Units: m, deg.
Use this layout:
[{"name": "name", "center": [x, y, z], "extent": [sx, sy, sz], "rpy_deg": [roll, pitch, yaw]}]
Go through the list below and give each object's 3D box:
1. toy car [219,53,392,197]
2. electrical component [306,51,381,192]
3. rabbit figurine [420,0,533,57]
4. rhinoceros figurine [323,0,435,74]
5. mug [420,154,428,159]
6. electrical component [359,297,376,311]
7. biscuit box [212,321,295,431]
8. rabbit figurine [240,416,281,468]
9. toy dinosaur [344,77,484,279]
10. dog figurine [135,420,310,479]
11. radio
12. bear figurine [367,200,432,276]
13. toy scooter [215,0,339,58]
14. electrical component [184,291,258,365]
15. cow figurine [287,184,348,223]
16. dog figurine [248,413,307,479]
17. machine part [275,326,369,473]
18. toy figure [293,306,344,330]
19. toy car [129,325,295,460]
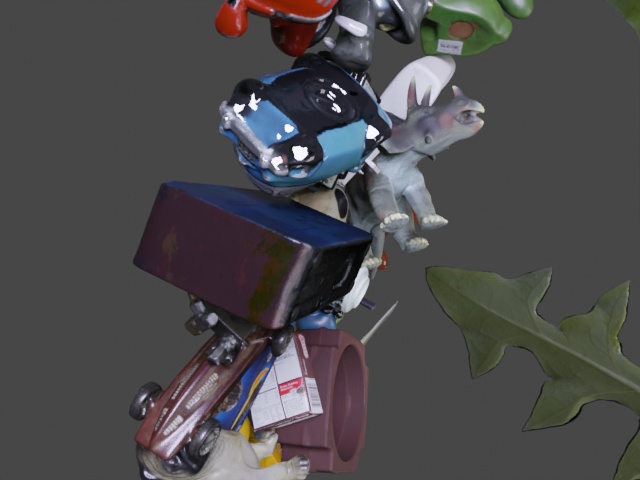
[{"name": "toy car", "center": [-0.019, -0.086, 0.469], "extent": [0.161, 0.109, 0.103], "rpy_deg": [-36, 168, -43]}, {"name": "electrical component", "center": [0.008, -0.119, 0.582], "extent": [0.134, 0.058, 0.115], "rpy_deg": [-64, 163, 2]}, {"name": "rabbit figurine", "center": [0.233, -0.371, 0.790], "extent": [0.121, 0.159, 0.170], "rpy_deg": [57, 44, -62]}, {"name": "rhinoceros figurine", "center": [0.058, -0.238, 0.459], "extent": [0.073, 0.112, 0.190], "rpy_deg": [-154, -104, -77]}, {"name": "mug", "center": [0.136, -0.165, 0.915], "extent": [0.107, 0.081, 0.109], "rpy_deg": [-13, 132, -57]}, {"name": "electrical component", "center": [0.049, 0.073, 0.925], "extent": [0.047, 0.119, 0.075], "rpy_deg": [-65, 163, 9]}, {"name": "biscuit box", "center": [-0.093, 0.149, 0.687], "extent": [0.202, 0.059, 0.062], "rpy_deg": [-63, 165, -1]}, {"name": "rabbit figurine", "center": [-0.134, 0.307, 0.772], "extent": [0.162, 0.122, 0.173], "rpy_deg": [-40, 140, -35]}, {"name": "toy dinosaur", "center": [0.093, -0.074, 0.814], "extent": [0.404, 0.131, 0.192], "rpy_deg": [123, -44, -65]}, {"name": "dog figurine", "center": [-0.130, 0.276, 0.588], "extent": [0.190, 0.121, 0.172], "rpy_deg": [24, 72, -35]}, {"name": "radio", "center": [-0.041, 0.006, 0.481], "extent": [0.073, 0.131, 0.229], "rpy_deg": [-68, 165, 10]}, {"name": "bear figurine", "center": [0.116, -0.002, 1.018], "extent": [0.120, 0.132, 0.195], "rpy_deg": [-10, 119, -69]}, {"name": "toy scooter", "center": [-0.017, -0.194, 0.343], "extent": [0.135, 0.075, 0.183], "rpy_deg": [-47, 163, -44]}, {"name": "electrical component", "center": [-0.093, 0.065, 0.541], "extent": [0.102, 0.078, 0.045], "rpy_deg": [-41, 177, -44]}, {"name": "cow figurine", "center": [-0.001, -0.002, 0.707], "extent": [0.127, 0.086, 0.194], "rpy_deg": [-52, 157, -33]}, {"name": "dog figurine", "center": [-0.096, 0.407, 0.907], "extent": [0.108, 0.192, 0.219], "rpy_deg": [91, 13, -71]}, {"name": "machine part", "center": [0.008, 0.243, 0.818], "extent": [0.200, 0.087, 0.201], "rpy_deg": [47, 43, -61]}, {"name": "toy figure", "center": [-0.005, 0.153, 0.956], "extent": [0.089, 0.082, 0.180], "rpy_deg": [-49, 157, -39]}, {"name": "toy car", "center": [-0.107, 0.132, 0.556], "extent": [0.202, 0.089, 0.053], "rpy_deg": [-47, 158, -43]}]
